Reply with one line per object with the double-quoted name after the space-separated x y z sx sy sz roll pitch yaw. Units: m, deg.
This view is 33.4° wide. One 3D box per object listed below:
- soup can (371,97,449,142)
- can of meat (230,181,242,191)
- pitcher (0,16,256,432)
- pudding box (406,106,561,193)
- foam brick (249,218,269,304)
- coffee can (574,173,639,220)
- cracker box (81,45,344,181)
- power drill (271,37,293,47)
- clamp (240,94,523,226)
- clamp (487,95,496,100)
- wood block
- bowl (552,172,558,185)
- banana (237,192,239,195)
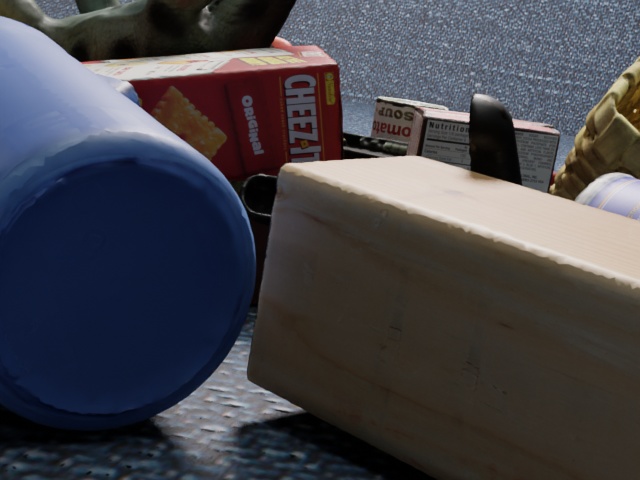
0.076 -0.074 0.964 0.068 0.102 0.068 9 11 -2 "soup can"
-0.071 -0.035 0.766 0.084 0.057 0.101 18 14 35 "can of meat"
-0.132 -0.012 0.449 0.144 0.149 0.243 27 2 -33 "pitcher"
0.098 -0.025 0.687 0.090 0.113 0.039 7 14 -5 "pudding box"
-0.033 0.005 0.594 0.078 0.053 0.051 7 11 -14 "foam brick"
0.183 0.034 0.472 0.141 0.103 0.102 18 14 40 "coffee can"
-0.098 -0.075 0.660 0.213 0.072 0.164 -4 14 -3 "cracker box"
-0.078 -0.123 0.981 0.184 0.057 0.187 18 -22 16 "power drill"
0.086 -0.003 0.532 0.209 0.036 0.165 25 -26 -28 "clamp"
0.136 -0.067 0.957 0.039 0.120 0.171 17 14 -7 "clamp"
0.083 0.039 0.367 0.206 0.090 0.090 21 19 38 "wood block"
0.249 -0.020 0.937 0.162 0.055 0.162 8 11 -2 "bowl"
-0.096 -0.012 0.645 0.197 0.037 0.069 -3 14 -5 "banana"
